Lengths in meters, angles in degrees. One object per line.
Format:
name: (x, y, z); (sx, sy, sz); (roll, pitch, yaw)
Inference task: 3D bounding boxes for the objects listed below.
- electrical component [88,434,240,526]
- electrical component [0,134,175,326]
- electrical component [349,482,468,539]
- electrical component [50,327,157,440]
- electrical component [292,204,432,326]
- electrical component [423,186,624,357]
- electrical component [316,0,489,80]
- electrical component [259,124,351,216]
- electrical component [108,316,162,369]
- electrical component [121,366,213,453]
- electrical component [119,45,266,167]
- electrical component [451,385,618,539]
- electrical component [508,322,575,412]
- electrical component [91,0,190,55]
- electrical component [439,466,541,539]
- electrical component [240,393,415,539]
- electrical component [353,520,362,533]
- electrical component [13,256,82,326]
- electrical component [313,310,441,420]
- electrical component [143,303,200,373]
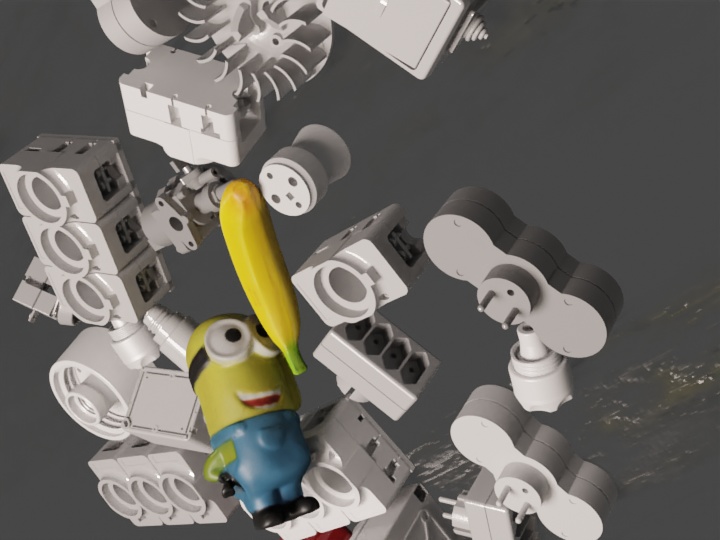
electrical component: (-0.191, 0.205, 1.070); (0.150, 0.061, 0.089); (-14, 115, 41)
electrical component: (-0.230, -0.032, 0.902); (0.089, 0.061, 0.150); (7, 128, 31)
electrical component: (0.042, 0.258, 0.920); (0.056, 0.108, 0.108); (-27, 107, 42)
electrical component: (-0.249, 0.115, 1.038); (0.108, 0.060, 0.108); (19, 133, 21)
electrical component: (0.000, 0.000, 0.775); (0.089, 0.055, 0.050); (-26, 107, 44)
electrical component: (0.100, 0.011, 0.701); (0.138, 0.073, 0.052); (36, 137, 4)
electrical component: (0.031, -0.158, 0.621); (0.096, 0.061, 0.061); (36, 137, 5)
electrical component: (-0.038, -0.069, 0.745); (0.045, 0.055, 0.045); (19, 133, 21)
electrical component: (-0.207, 0.056, 0.973); (0.043, 0.043, 0.062); (-16, 113, 42)
electrical component: (-0.167, 0.128, 0.982); (0.096, 0.061, 0.061); (3, 158, 32)
electrical component: (-0.117, -0.113, 0.760); (0.089, 0.050, 0.055); (19, 142, 16)
electrical component: (0.124, 0.156, 0.805); (0.138, 0.073, 0.052); (41, 137, -1)
electrical component: (0.125, 0.065, 0.752); (0.043, 0.043, 0.062); (2, 124, 33)
electrical component: (-0.157, -0.216, 0.709); (0.074, 0.052, 0.138); (-16, 115, 41)
electrical component: (0.100, 0.201, 0.878); (0.076, 0.047, 0.083); (7, 128, 30)
electrical component: (-0.040, 0.180, 0.946); (0.089, 0.061, 0.150); (49, 136, -10)
electrical component: (0.023, 0.253, 0.980); (0.044, 0.044, 0.065); (-24, 104, 44)
electrical component: (-0.278, 0.021, 0.987); (0.055, 0.066, 0.048); (23, 170, 6)
electrical component: (0.006, 0.079, 0.842); (0.083, 0.047, 0.075); (38, 137, 2)
electrical component: (-0.162, 0.055, 0.944); (0.078, 0.040, 0.040); (41, 137, -1)
